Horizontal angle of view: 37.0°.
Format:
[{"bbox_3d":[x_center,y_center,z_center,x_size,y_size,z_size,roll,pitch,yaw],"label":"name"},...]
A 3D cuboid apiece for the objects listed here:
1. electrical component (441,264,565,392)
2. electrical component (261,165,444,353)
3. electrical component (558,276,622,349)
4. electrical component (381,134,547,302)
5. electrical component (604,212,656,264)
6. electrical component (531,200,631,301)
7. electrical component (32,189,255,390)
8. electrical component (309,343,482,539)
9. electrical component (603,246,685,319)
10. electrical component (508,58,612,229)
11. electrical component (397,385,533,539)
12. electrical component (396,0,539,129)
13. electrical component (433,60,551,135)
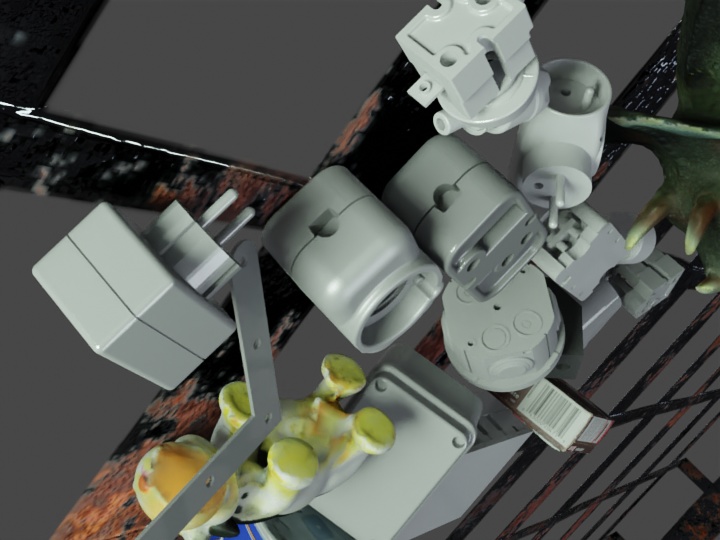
[{"bbox_3d":[0.092,0.035,0.703,0.080,0.080,0.051,-41,151,-9],"label":"electrical component"},{"bbox_3d":[0.000,0.000,0.523,0.054,0.059,0.095,-43,156,-4],"label":"electrical component"},{"bbox_3d":[0.173,0.046,0.891,0.077,0.043,0.079,-41,156,-9],"label":"electrical component"},{"bbox_3d":[0.053,-0.028,0.561,0.053,0.059,0.095,-47,156,4],"label":"electrical component"},{"bbox_3d":[0.213,-0.025,0.845,0.078,0.040,0.040,-1,131,-57],"label":"electrical component"},{"bbox_3d":[0.134,-0.022,0.705,0.050,0.055,0.089,-48,156,8],"label":"electrical component"},{"bbox_3d":[-0.073,-0.001,0.420,0.077,0.047,0.065,-44,156,-2],"label":"electrical component"},{"bbox_3d":[0.018,0.115,0.698,0.113,0.078,0.057,-55,178,22],"label":"electrical component"},{"bbox_3d":[0.229,0.002,0.894,0.066,0.055,0.048,-29,152,-32],"label":"electrical component"},{"bbox_3d":[0.108,-0.060,0.586,0.077,0.044,0.079,95,2,-56],"label":"electrical component"},{"bbox_3d":[0.046,0.155,0.844,0.105,0.060,0.186,-54,154,21],"label":"electrical component"},{"bbox_3d":[0.051,-0.093,0.473,0.066,0.048,0.055,-45,149,0],"label":"electrical component"},{"bbox_3d":[0.062,-0.082,0.521,0.061,0.035,0.035,-29,152,-28],"label":"electrical component"}]
